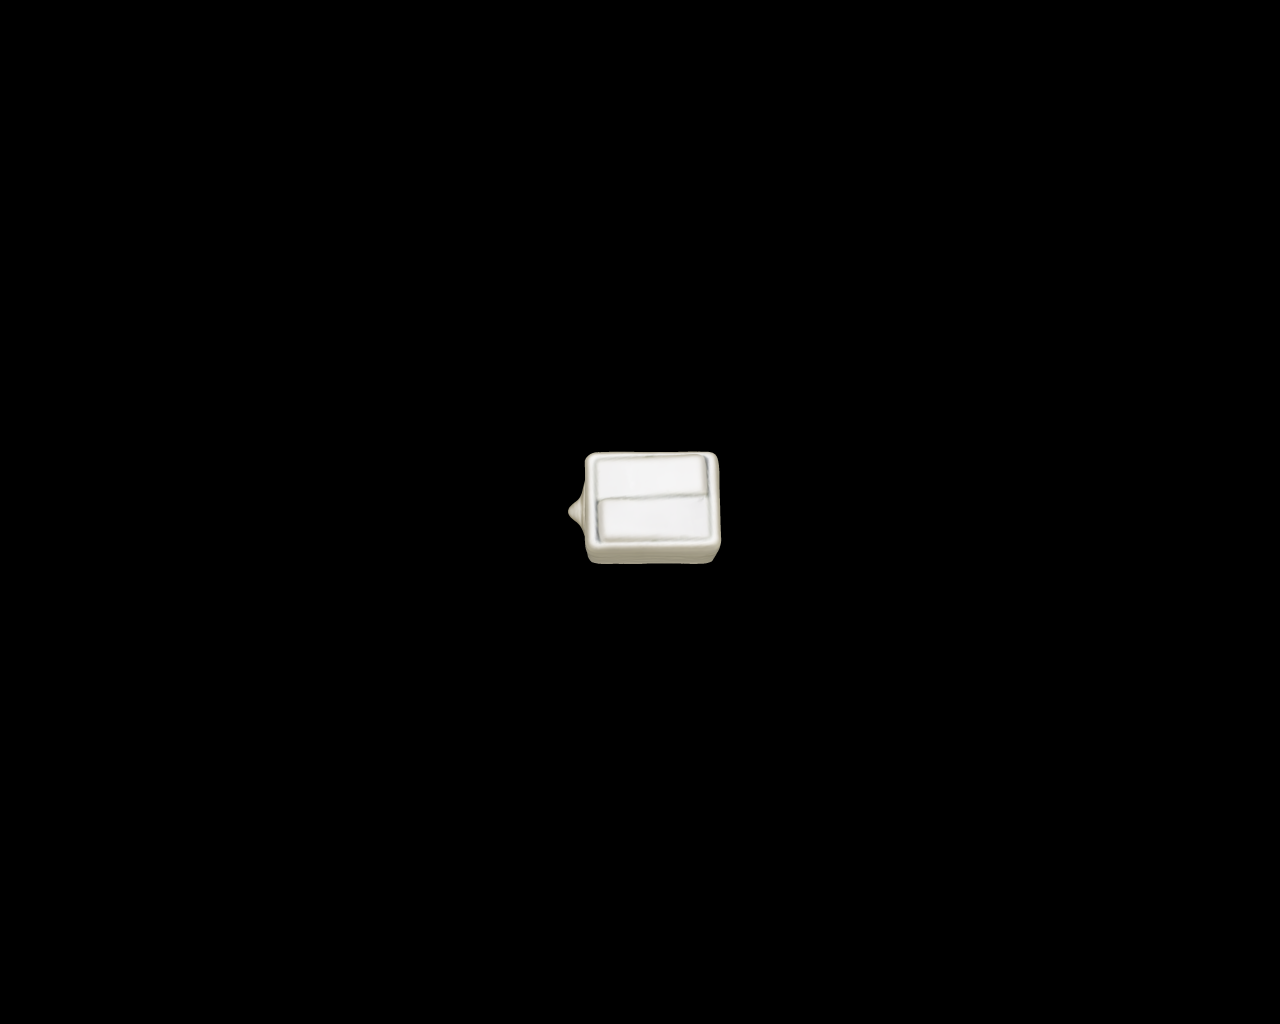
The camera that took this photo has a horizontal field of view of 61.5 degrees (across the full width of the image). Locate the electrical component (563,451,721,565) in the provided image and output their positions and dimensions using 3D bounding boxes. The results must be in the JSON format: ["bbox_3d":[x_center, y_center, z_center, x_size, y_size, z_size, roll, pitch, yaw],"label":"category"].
[{"bbox_3d":[0.001,-0.003,0.650,0.096,0.062,0.061,0,-13,0],"label":"electrical component"}]
